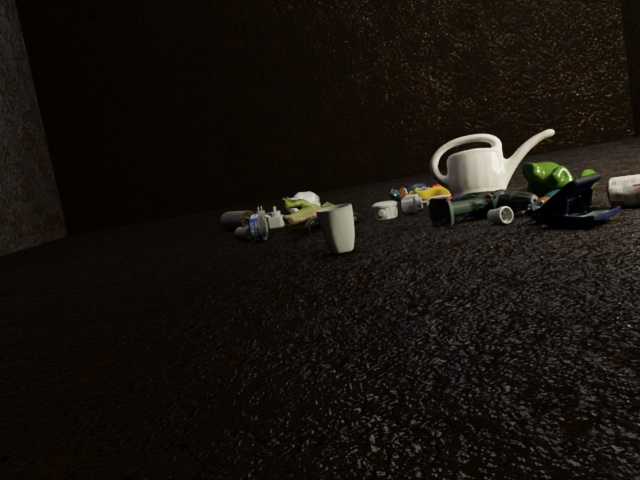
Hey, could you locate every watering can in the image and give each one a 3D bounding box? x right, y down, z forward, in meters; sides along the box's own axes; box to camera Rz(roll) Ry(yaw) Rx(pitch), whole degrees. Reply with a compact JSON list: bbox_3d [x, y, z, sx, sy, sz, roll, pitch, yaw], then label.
[{"bbox_3d":[0.487,-0.199,1.466,0.346,0.226,0.103,-6,-10,24],"label":"watering can"}]

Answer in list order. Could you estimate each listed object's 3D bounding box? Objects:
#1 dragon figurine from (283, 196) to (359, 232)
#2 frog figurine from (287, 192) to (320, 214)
[{"bbox_3d":[0.005,-0.084,1.661,0.243,0.121,0.413,-2,9,-1],"label":"dragon figurine"},{"bbox_3d":[-0.069,-0.127,1.951,0.138,0.122,0.159,14,5,22],"label":"frog figurine"}]
